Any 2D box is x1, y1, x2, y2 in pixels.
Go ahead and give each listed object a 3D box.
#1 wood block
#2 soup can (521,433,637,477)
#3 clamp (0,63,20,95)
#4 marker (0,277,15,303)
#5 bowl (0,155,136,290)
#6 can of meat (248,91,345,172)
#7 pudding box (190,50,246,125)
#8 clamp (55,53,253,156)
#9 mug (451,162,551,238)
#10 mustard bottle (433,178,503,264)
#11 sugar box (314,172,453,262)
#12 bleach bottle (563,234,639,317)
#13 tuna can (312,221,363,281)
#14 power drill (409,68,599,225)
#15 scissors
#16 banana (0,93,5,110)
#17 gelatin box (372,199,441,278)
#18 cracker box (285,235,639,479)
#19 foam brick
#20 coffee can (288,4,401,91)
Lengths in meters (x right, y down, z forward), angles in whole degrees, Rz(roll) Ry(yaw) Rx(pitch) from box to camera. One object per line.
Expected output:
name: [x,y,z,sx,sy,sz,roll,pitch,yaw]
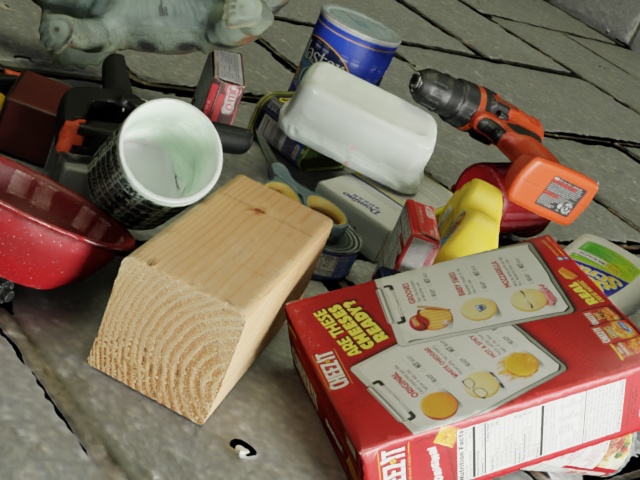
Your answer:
wood block: [-0.071,0.033,0.772,0.091,0.090,0.205,27,24,7]
soup can: [0.178,0.142,0.809,0.102,0.069,0.068,11,27,-28]
clamp: [-0.362,-0.166,0.977,0.171,0.039,0.120,11,32,-36]
marker: [-0.258,0.008,0.733,0.121,0.020,0.020,31,24,15]
bowl: [-0.212,-0.012,0.741,0.162,0.055,0.162,29,6,-3]
can of meat: [-0.015,-0.120,1.191,0.084,0.057,0.101,41,29,27]
pudding box: [-0.108,-0.141,1.101,0.039,0.090,0.113,17,24,-16]
clamp: [-0.170,-0.112,0.928,0.165,0.036,0.209,33,24,17]
mug: [0.199,-0.050,1.218,0.081,0.093,0.117,-3,16,-38]
mustard bottle: [0.134,0.014,0.999,0.058,0.096,0.191,28,23,0]
sugar box: [0.070,-0.033,1.102,0.093,0.048,0.175,36,29,22]
bleach bottle: [0.254,0.064,1.055,0.103,0.068,0.250,33,27,17]
tuna can: [-0.006,0.001,0.970,0.086,0.034,0.086,20,24,-10]
power drill: [0.192,-0.103,1.111,0.184,0.057,0.188,18,28,-32]
scissors: [-0.021,-0.053,1.004,0.096,0.016,0.201,21,23,-10]
banana: [-0.342,-0.116,0.890,0.197,0.037,0.070,1,33,-42]
gelatin box: [0.076,0.018,0.943,0.030,0.089,0.073,20,24,-8]
cracker box: [0.102,0.087,0.743,0.213,0.072,0.164,-15,35,-11]
foam brick: [-0.252,-0.107,0.941,0.051,0.053,0.078,19,25,-12]
coffee can: [0.023,-0.198,1.282,0.102,0.140,0.103,20,24,-10]
